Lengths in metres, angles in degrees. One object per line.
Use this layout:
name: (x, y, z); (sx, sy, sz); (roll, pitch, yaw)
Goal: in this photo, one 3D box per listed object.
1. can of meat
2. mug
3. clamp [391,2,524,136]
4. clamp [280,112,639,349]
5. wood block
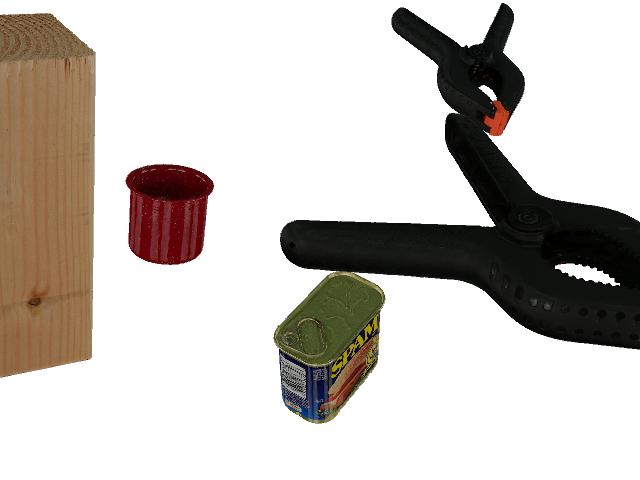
can of meat: (0.009, 0.091, 0.891); (0.057, 0.084, 0.102); (26, 51, 24)
mug: (-0.168, -0.032, 1.158); (0.093, 0.081, 0.117); (-3, 29, -20)
clamp: (0.130, -0.164, 0.981); (0.120, 0.171, 0.039); (-2, -44, -1)
clamp: (0.095, 0.005, 0.549); (0.164, 0.036, 0.210); (-30, 46, -33)
wood block: (-0.196, -0.027, 0.660); (0.090, 0.206, 0.090); (-9, 31, -29)
